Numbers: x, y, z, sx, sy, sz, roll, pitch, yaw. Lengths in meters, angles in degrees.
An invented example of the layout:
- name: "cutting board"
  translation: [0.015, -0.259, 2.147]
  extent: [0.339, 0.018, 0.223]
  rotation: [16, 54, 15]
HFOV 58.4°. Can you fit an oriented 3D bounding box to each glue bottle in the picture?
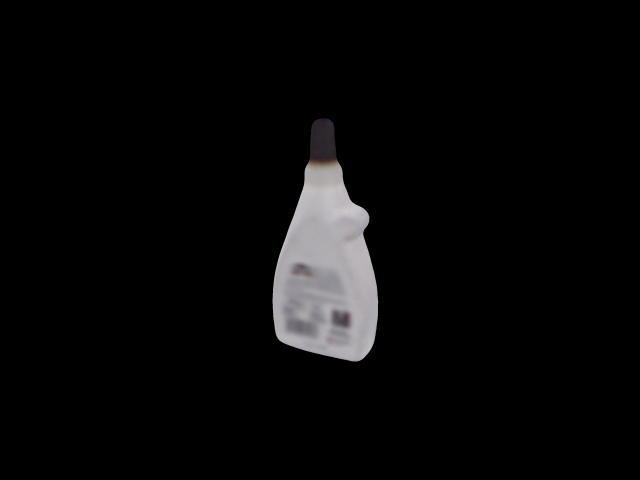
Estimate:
- name: "glue bottle"
  translation: [0.004, 0.001, 0.400]
  extent: [0.078, 0.173, 0.037]
  rotation: [11, 29, 21]
